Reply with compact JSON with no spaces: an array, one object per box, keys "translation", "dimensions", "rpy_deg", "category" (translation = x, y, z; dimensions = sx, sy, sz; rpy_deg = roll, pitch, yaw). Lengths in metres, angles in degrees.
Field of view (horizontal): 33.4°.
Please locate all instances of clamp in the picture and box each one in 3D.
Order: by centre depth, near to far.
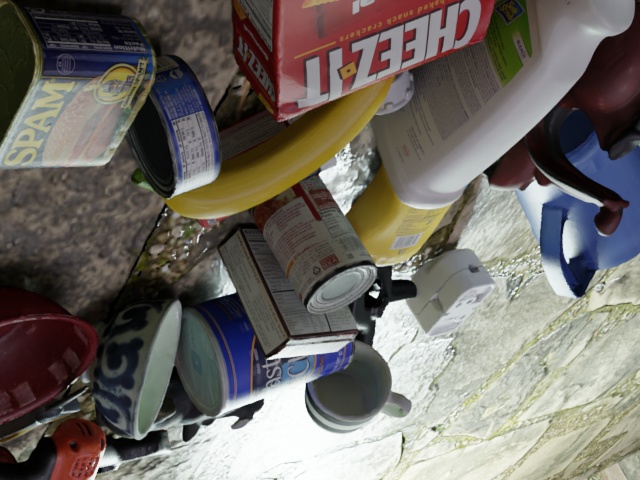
[{"translation":[-0.232,0.220,1.076],"dimensions":[0.165,0.036,0.209],"rpy_deg":[-18,170,25],"category":"clamp"},{"translation":[0.047,0.073,1.095],"dimensions":[0.120,0.039,0.171],"rpy_deg":[-66,152,-11],"category":"clamp"}]

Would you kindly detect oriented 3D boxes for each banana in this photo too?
[{"translation":[-0.029,-0.063,0.739],"dimensions":[0.197,0.037,0.069],"rpy_deg":[-28,152,-6],"category":"banana"}]

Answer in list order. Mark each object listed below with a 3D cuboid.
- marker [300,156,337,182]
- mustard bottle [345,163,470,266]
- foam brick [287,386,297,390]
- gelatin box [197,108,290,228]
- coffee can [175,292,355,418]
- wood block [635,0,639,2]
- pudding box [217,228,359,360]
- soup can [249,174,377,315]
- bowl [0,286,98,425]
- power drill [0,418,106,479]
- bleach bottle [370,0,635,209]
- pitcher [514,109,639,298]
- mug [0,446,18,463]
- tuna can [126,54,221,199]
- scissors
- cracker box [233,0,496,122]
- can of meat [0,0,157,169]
[{"translation":[-0.043,-0.043,0.846],"dimensions":[0.121,0.020,0.020],"rpy_deg":[-26,154,-10],"category":"marker"},{"translation":[0.091,-0.056,0.922],"dimensions":[0.096,0.058,0.192],"rpy_deg":[-8,146,-37],"category":"mustard bottle"},{"translation":[-0.028,0.112,1.106],"dimensions":[0.078,0.051,0.052],"rpy_deg":[-41,152,20],"category":"foam brick"},{"translation":[-0.061,-0.053,0.796],"dimensions":[0.089,0.030,0.073],"rpy_deg":[-28,154,-7],"category":"gelatin box"},{"translation":[-0.053,0.093,0.984],"dimensions":[0.140,0.103,0.103],"rpy_deg":[-16,151,-29],"category":"coffee can"},{"translation":[0.299,-0.146,0.815],"dimensions":[0.090,0.206,0.091],"rpy_deg":[-23,153,-16],"category":"wood block"},{"translation":[-0.027,0.043,0.912],"dimensions":[0.089,0.113,0.039],"rpy_deg":[-1,145,-46],"category":"pudding box"},{"translation":[-0.006,0.001,0.870],"dimensions":[0.068,0.102,0.068],"rpy_deg":[-25,154,-14],"category":"soup can"},{"translation":[-0.253,0.083,0.805],"dimensions":[0.162,0.055,0.162],"rpy_deg":[-25,154,-13],"category":"bowl"},{"translation":[-0.284,0.233,0.891],"dimensions":[0.187,0.057,0.184],"rpy_deg":[3,118,-42],"category":"power drill"},{"translation":[0.135,-0.120,0.748],"dimensions":[0.067,0.102,0.251],"rpy_deg":[-5,159,-37],"category":"bleach bottle"},{"translation":[0.233,-0.058,0.983],"dimensions":[0.145,0.149,0.242],"rpy_deg":[-34,151,10],"category":"pitcher"},{"translation":[-0.335,0.234,0.968],"dimensions":[0.117,0.093,0.081],"rpy_deg":[-4,171,42],"category":"mug"},{"translation":[-0.094,-0.071,0.664],"dimensions":[0.033,0.086,0.086],"rpy_deg":[-22,153,-23],"category":"tuna can"},{"translation":[-0.222,0.143,0.929],"dimensions":[0.202,0.016,0.096],"rpy_deg":[-28,172,40],"category":"scissors"},{"translation":[0.034,-0.179,0.625],"dimensions":[0.164,0.072,0.214],"rpy_deg":[-23,154,-15],"category":"cracker box"},{"translation":[-0.152,-0.085,0.611],"dimensions":[0.083,0.057,0.102],"rpy_deg":[-7,146,-45],"category":"can of meat"}]
